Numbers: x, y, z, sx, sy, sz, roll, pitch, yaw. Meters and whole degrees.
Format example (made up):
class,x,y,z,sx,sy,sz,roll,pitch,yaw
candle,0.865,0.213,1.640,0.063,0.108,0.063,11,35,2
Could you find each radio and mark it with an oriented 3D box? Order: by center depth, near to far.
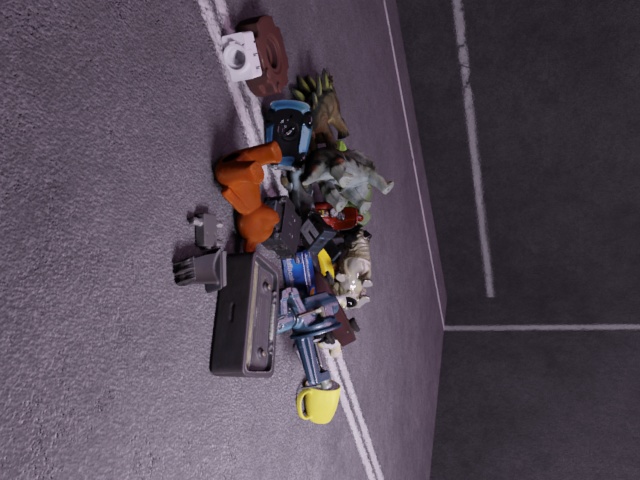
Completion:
class,x,y,z,sx,sy,sz,roll,pitch,yaw
radio,-0.136,0.148,1.026,0.131,0.073,0.229,43,47,-61

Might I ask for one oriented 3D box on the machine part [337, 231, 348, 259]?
class,x,y,z,sx,sy,sz,roll,pitch,yaw
machine part,0.078,0.064,1.614,0.079,0.079,0.242,-61,141,-55

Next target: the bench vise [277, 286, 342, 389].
class,x,y,z,sx,sy,sz,roll,pitch,yaw
bench vise,-0.031,0.216,1.182,0.223,0.129,0.240,-10,85,-55

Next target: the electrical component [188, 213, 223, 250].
class,x,y,z,sx,sy,sz,roll,pitch,yaw
electrical component,-0.202,-0.015,0.955,0.094,0.021,0.063,11,76,-69

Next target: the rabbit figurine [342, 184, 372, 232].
class,x,y,z,sx,sy,sz,roll,pitch,yaw
rabbit figurine,0.112,-0.100,1.633,0.170,0.121,0.159,-60,167,-26

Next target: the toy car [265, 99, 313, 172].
class,x,y,z,sx,sy,sz,roll,pitch,yaw
toy car,-0.069,-0.239,1.246,0.103,0.109,0.161,-65,158,-83

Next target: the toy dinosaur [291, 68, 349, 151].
class,x,y,z,sx,sy,sz,roll,pitch,yaw
toy dinosaur,0.007,-0.361,1.470,0.471,0.105,0.198,-72,147,-64

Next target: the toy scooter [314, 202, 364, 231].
class,x,y,z,sx,sy,sz,roll,pitch,yaw
toy scooter,0.040,-0.061,1.451,0.183,0.135,0.075,15,74,-67

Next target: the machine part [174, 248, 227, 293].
class,x,y,z,sx,sy,sz,roll,pitch,yaw
machine part,-0.198,0.053,0.927,0.139,0.039,0.084,9,88,-70

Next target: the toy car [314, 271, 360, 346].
class,x,y,z,sx,sy,sz,roll,pitch,yaw
toy car,0.026,0.172,1.357,0.202,0.089,0.053,60,4,-4

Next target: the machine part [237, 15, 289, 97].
class,x,y,z,sx,sy,sz,roll,pitch,yaw
machine part,-0.123,-0.409,1.194,0.179,0.056,0.179,-6,90,-70

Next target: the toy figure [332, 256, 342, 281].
class,x,y,z,sx,sy,sz,roll,pitch,yaw
toy figure,0.047,0.092,1.559,0.064,0.058,0.154,-136,-152,-62

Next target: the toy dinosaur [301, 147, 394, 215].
class,x,y,z,sx,sy,sz,roll,pitch,yaw
toy dinosaur,0.040,-0.163,1.292,0.131,0.192,0.404,-53,149,14

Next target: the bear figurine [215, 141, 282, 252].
class,x,y,z,sx,sy,sz,roll,pitch,yaw
bear figurine,-0.122,-0.075,1.038,0.120,0.132,0.195,-54,130,-49

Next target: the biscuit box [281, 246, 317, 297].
class,x,y,z,sx,sy,sz,roll,pitch,yaw
biscuit box,-0.045,0.117,1.296,0.063,0.059,0.202,-38,121,-66

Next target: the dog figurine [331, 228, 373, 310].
class,x,y,z,sx,sy,sz,roll,pitch,yaw
dog figurine,0.094,0.081,1.508,0.191,0.121,0.172,-77,-168,-46

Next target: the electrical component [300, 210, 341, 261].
class,x,y,z,sx,sy,sz,roll,pitch,yaw
electrical component,-0.003,-0.004,1.263,0.047,0.075,0.119,8,43,-49

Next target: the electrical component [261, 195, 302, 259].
class,x,y,z,sx,sy,sz,roll,pitch,yaw
electrical component,-0.091,-0.032,1.207,0.134,0.058,0.115,51,38,-58

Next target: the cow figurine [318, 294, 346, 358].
class,x,y,z,sx,sy,sz,roll,pitch,yaw
cow figurine,0.016,0.225,1.411,0.068,0.098,0.167,170,-78,-74

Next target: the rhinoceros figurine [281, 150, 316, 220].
class,x,y,z,sx,sy,sz,roll,pitch,yaw
rhinoceros figurine,-0.042,-0.136,1.333,0.112,0.073,0.190,-14,99,-68
